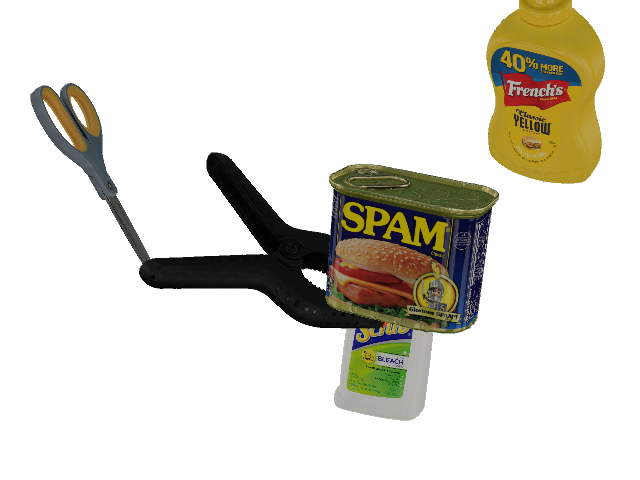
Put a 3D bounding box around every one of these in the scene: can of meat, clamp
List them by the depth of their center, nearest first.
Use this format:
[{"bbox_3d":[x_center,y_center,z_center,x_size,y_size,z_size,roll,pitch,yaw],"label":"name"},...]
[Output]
[{"bbox_3d":[0.054,0.005,0.665,0.102,0.084,0.057,13,22,23],"label":"can of meat"},{"bbox_3d":[-0.038,0.022,0.886,0.210,0.036,0.164,31,44,3],"label":"clamp"}]

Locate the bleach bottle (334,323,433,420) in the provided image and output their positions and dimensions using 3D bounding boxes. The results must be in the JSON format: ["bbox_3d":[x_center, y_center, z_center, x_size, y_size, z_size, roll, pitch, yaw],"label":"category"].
[{"bbox_3d":[0.073,0.063,1.154,0.103,0.251,0.068,8,15,20],"label":"bleach bottle"}]

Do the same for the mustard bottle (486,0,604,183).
[{"bbox_3d":[0.186,-0.137,0.884,0.096,0.191,0.058,21,53,28],"label":"mustard bottle"}]

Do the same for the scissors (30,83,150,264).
[{"bbox_3d":[-0.199,-0.064,0.991,0.016,0.201,0.096,-23,27,19],"label":"scissors"}]
